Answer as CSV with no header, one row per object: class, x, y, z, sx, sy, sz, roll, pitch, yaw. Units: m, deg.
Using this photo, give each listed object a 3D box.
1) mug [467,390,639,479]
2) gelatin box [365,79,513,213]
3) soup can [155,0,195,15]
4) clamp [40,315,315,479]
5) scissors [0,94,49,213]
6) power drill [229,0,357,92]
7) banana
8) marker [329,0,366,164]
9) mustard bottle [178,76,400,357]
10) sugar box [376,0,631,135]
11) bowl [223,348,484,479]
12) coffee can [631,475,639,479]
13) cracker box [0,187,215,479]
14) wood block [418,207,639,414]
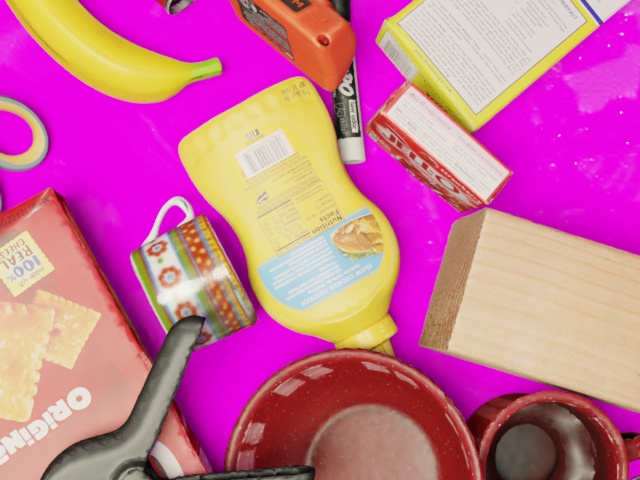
mug,0.145,0.136,0.666,0.117,0.081,0.093,-12,87,-6
gelatin box,0.073,-0.057,0.679,0.089,0.073,0.030,40,84,-2
soup can,-0.111,-0.202,0.675,0.102,0.068,0.068,41,83,-1
clamp,-0.090,0.140,0.597,0.171,0.039,0.120,-45,87,-4
scissors,-0.239,-0.100,0.647,0.096,0.016,0.201,-32,112,-19
power drill,0.047,-0.180,0.664,0.187,0.057,0.185,-43,64,-13
banana,-0.158,-0.149,0.684,0.198,0.037,0.069,41,65,-2
marker,0.016,-0.111,0.704,0.020,0.020,0.121,-5,86,-6
mustard bottle,-0.004,0.001,0.674,0.096,0.058,0.191,-29,89,-1
sugar box,0.133,-0.157,0.708,0.176,0.048,0.093,-39,90,-11
bowl,0.025,0.147,0.651,0.162,0.055,0.162,-2,85,19
coffee can,0.237,0.199,0.641,0.102,0.140,0.103,0,86,-6
cracker box,-0.180,0.100,0.642,0.164,0.072,0.214,-29,90,-7
wood block,0.179,0.055,0.672,0.206,0.091,0.090,17,84,-4
